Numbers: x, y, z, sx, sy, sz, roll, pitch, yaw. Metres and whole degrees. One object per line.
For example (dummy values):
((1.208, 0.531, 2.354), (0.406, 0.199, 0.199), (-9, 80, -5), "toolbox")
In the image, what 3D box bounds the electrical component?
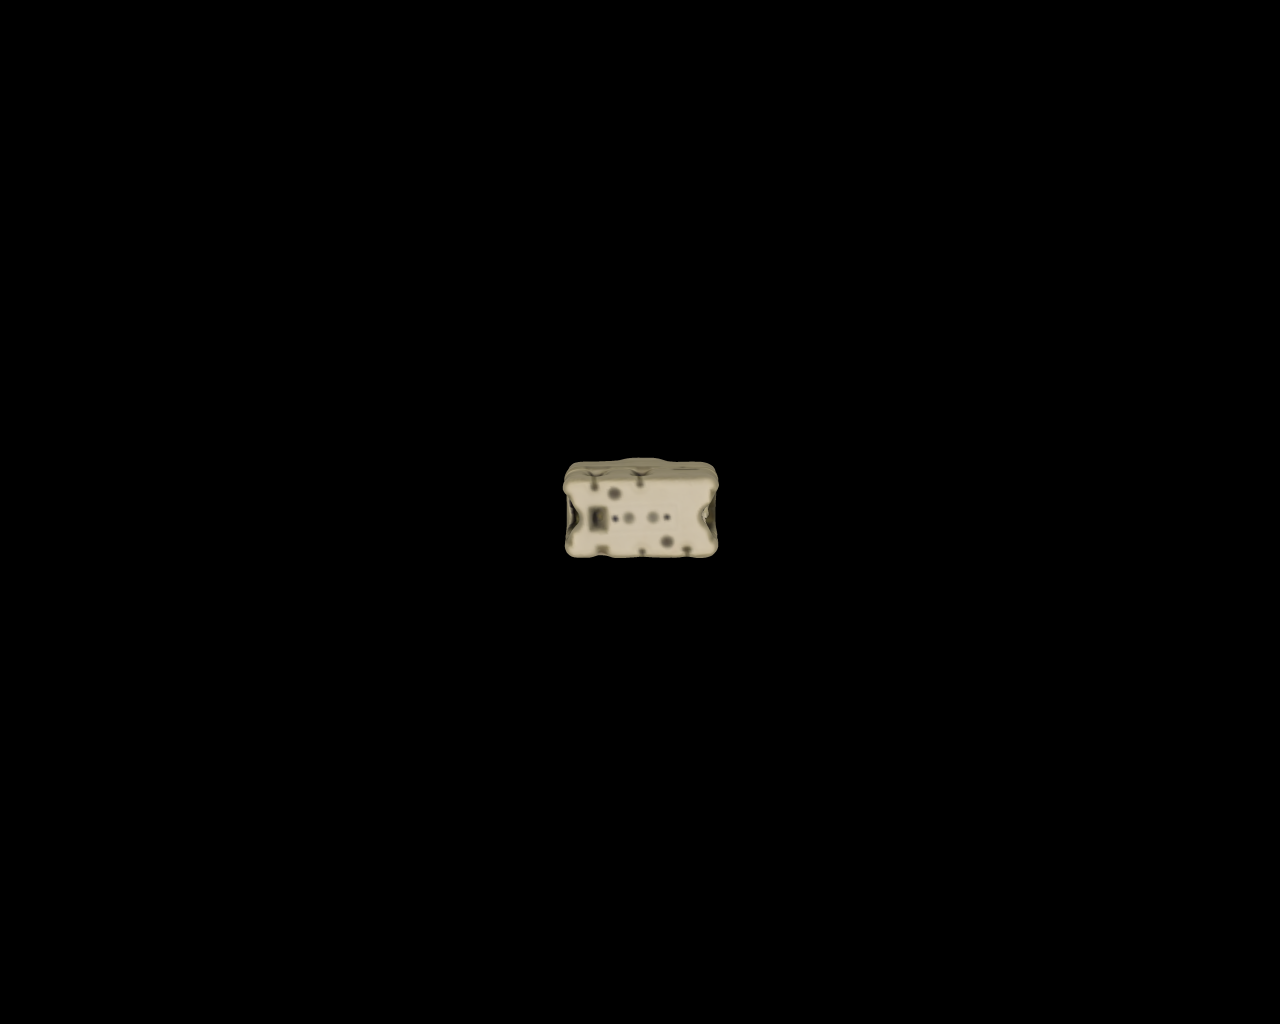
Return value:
((0.001, -0.003, 0.650), (0.089, 0.050, 0.056), (0, 13, 0), "electrical component")
